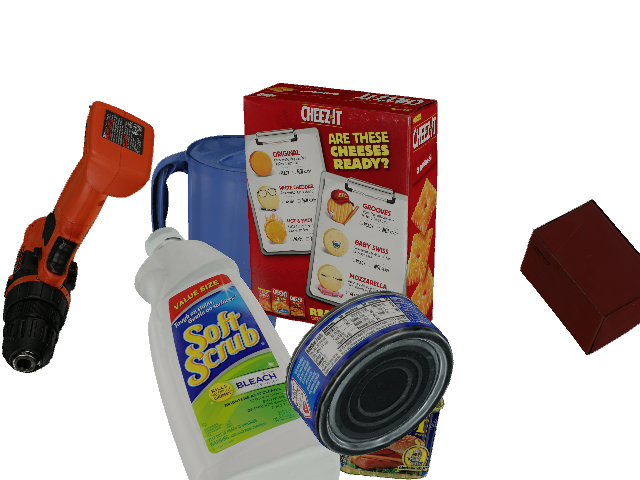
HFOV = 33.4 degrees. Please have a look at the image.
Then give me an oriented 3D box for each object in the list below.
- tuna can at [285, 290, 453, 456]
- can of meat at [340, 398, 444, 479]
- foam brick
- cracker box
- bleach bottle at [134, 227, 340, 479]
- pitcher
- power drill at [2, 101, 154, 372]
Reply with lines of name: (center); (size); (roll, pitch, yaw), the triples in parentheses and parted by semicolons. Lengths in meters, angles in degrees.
tuna can: (0.027, 0.071, 0.557); (0.085, 0.086, 0.034); (0, 32, -36)
can of meat: (0.066, 0.190, 1.074); (0.102, 0.084, 0.057); (7, 18, -5)
foam brick: (0.178, 0.024, 0.704); (0.051, 0.078, 0.053); (-25, -29, -16)
cracker box: (0.019, -0.027, 0.967); (0.164, 0.214, 0.072); (10, 24, 26)
bleach bottle: (-0.080, 0.082, 0.756); (0.102, 0.068, 0.251); (-18, 46, -17)
pitcher: (-0.110, 0.002, 1.283); (0.149, 0.243, 0.144); (20, 26, 29)
power drill: (-0.202, -0.006, 0.865); (0.057, 0.188, 0.184); (25, 28, -23)
